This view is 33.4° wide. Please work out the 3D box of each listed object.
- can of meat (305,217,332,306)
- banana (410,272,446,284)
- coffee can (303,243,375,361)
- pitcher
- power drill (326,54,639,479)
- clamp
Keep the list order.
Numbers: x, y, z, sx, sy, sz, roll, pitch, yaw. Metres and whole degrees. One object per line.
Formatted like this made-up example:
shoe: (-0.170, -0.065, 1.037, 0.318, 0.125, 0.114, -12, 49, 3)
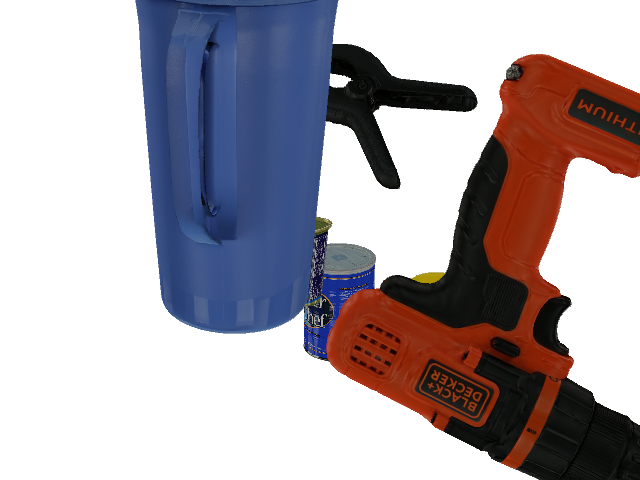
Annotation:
can of meat: (-0.043, 0.016, 1.084, 0.102, 0.084, 0.057, 13, 18, 25)
banana: (0.157, 0.079, 1.119, 0.069, 0.037, 0.198, -38, 40, -14)
coffee can: (0.026, 0.087, 1.514, 0.103, 0.140, 0.103, 0, 21, 0)
pitcher: (-0.061, -0.058, 0.727, 0.149, 0.243, 0.145, -13, 28, -31)
power drill: (0.117, 0.020, 0.511, 0.184, 0.188, 0.057, 26, 7, 5)
clamp: (0.049, -0.129, 0.940, 0.120, 0.172, 0.039, -35, -25, -21)
